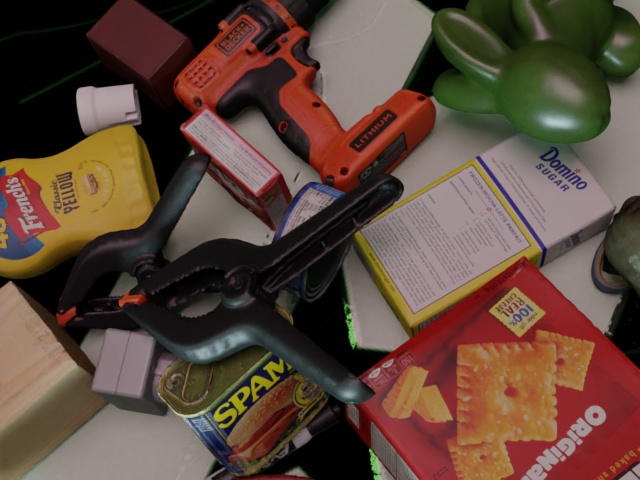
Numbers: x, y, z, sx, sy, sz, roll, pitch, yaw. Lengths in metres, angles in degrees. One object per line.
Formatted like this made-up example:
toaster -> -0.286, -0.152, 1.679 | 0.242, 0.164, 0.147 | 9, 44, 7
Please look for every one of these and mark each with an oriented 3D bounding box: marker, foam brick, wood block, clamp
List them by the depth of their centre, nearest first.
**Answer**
clamp -> -0.043, 0.045, 0.710 | 0.210, 0.036, 0.164 | -13, 51, 23
marker -> -0.037, 0.154, 0.773 | 0.121, 0.020, 0.020 | -32, 68, -4
wood block -> -0.265, 0.139, 0.774 | 0.206, 0.091, 0.090 | -41, 69, -8
clamp -> -0.127, 0.009, 0.803 | 0.171, 0.039, 0.120 | -20, 107, 2
foam brick -> -0.145, -0.157, 0.889 | 0.078, 0.053, 0.051 | 37, 78, 19

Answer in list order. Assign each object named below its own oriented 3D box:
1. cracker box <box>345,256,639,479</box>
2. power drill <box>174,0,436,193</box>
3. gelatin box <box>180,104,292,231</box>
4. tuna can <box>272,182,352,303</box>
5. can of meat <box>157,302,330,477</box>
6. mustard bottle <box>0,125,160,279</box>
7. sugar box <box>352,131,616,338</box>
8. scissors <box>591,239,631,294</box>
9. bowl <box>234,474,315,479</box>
cracker box -> 0.142, 0.137, 0.703 | 0.164, 0.072, 0.214 | -33, 61, -15
power drill -> 0.001, -0.132, 0.857 | 0.188, 0.057, 0.184 | 41, 84, 23
gelatin box -> -0.063, -0.055, 0.827 | 0.089, 0.073, 0.030 | 41, 80, 20
tuna can -> -0.005, 0.001, 0.791 | 0.034, 0.086, 0.086 | 23, 74, 17
can of meat -> -0.050, 0.104, 0.749 | 0.102, 0.084, 0.058 | -41, 41, -14
mustard bottle -> -0.225, -0.021, 0.846 | 0.191, 0.058, 0.096 | -16, 74, 2
sugar box -> 0.120, -0.009, 0.799 | 0.176, 0.048, 0.093 | -28, 67, -7
scissors -> 0.290, -0.021, 0.793 | 0.201, 0.016, 0.096 | -40, 71, -8
bowl -> -0.032, 0.227, 0.701 | 0.162, 0.055, 0.162 | -1, 29, 1
